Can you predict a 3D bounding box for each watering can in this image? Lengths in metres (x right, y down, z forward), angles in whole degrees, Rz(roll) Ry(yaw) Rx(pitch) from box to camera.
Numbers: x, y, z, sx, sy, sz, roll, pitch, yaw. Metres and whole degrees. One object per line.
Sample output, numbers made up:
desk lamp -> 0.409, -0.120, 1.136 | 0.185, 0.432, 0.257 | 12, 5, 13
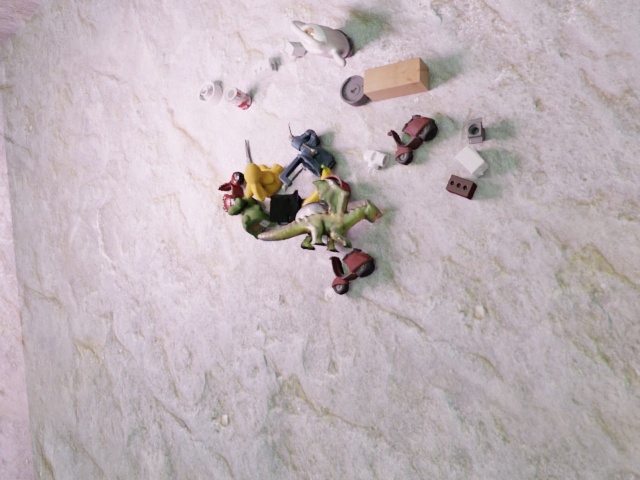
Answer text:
watering can -> 0.035, -0.709, 1.886 | 0.353, 0.225, 0.102 | 47, 125, 28

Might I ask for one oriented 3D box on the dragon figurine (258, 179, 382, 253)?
dragon figurine -> 0.005, -0.088, 1.748 | 0.410, 0.121, 0.245 | 8, 79, 3

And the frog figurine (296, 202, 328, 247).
frog figurine -> -0.013, -0.050, 1.824 | 0.137, 0.120, 0.163 | -17, 58, 8
